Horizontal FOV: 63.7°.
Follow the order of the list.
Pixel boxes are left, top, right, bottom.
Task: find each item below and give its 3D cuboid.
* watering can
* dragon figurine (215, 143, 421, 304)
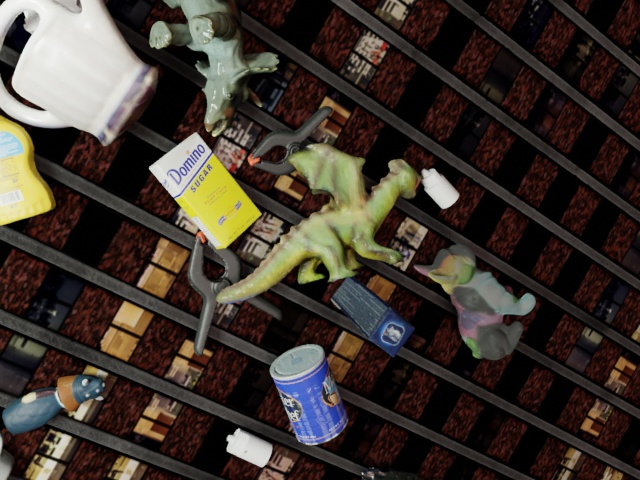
[{"bbox_3d":[-0.331,-0.270,0.725,0.222,0.106,0.342,32,-56,-27],"label":"watering can"},{"bbox_3d":[0.003,-0.045,0.895,0.412,0.242,0.122,-13,4,-16],"label":"dragon figurine"}]
